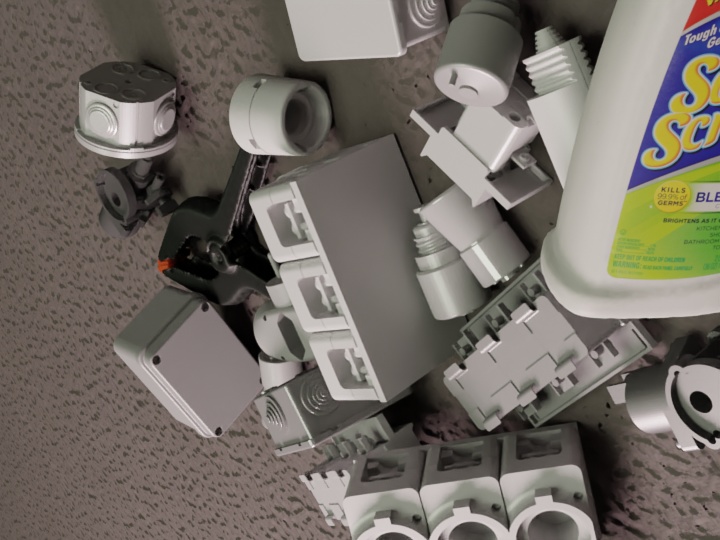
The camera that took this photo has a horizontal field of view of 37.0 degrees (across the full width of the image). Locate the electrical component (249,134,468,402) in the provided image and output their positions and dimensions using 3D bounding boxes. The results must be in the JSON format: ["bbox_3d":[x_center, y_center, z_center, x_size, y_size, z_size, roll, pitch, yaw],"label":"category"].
[{"bbox_3d":[0.000,0.000,0.705,0.062,0.089,0.150,-9,107,51],"label":"electrical component"}]

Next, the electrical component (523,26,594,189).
[{"bbox_3d":[0.111,-0.087,0.558,0.043,0.043,0.081,-14,102,52],"label":"electrical component"}]

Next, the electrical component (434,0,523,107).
[{"bbox_3d":[0.066,-0.123,0.566,0.040,0.078,0.040,16,161,6],"label":"electrical component"}]

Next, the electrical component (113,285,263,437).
[{"bbox_3d":[-0.140,0.077,0.905,0.057,0.078,0.113,15,147,47],"label":"electrical component"}]

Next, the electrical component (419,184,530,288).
[{"bbox_3d":[0.072,-0.022,0.650,0.065,0.044,0.044,54,143,0],"label":"electrical component"}]

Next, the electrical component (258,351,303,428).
[{"bbox_3d":[-0.063,0.094,0.883,0.044,0.044,0.065,16,121,42],"label":"electrical component"}]

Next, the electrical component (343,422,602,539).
[{"bbox_3d":[0.074,0.161,0.688,0.150,0.061,0.089,-11,109,13],"label":"electrical component"}]

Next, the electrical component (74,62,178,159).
[{"bbox_3d":[-0.182,-0.125,0.841,0.080,0.080,0.051,34,130,30],"label":"electrical component"}]

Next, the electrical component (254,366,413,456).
[{"bbox_3d":[-0.023,0.091,0.784,0.048,0.100,0.100,63,156,3],"label":"electrical component"}]

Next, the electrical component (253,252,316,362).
[{"bbox_3d":[-0.042,0.022,0.763,0.077,0.043,0.079,-11,107,45],"label":"electrical component"}]

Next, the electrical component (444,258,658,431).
[{"bbox_3d":[0.105,0.045,0.637,0.078,0.063,0.121,53,143,10],"label":"electrical component"}]

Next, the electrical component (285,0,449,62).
[{"bbox_3d":[0.000,-0.172,0.625,0.100,0.048,0.099,9,120,46],"label":"electrical component"}]

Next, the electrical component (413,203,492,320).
[{"bbox_3d":[0.054,-0.005,0.681,0.040,0.040,0.078,-12,104,52],"label":"electrical component"}]

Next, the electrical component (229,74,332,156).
[{"bbox_3d":[-0.052,-0.104,0.727,0.047,0.055,0.055,12,123,40],"label":"electrical component"}]

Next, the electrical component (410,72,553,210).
[{"bbox_3d":[0.074,-0.078,0.609,0.081,0.042,0.063,46,139,17],"label":"electrical component"}]

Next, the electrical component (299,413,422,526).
[{"bbox_3d":[0.004,0.154,0.803,0.078,0.063,0.121,59,158,1],"label":"electrical component"}]
